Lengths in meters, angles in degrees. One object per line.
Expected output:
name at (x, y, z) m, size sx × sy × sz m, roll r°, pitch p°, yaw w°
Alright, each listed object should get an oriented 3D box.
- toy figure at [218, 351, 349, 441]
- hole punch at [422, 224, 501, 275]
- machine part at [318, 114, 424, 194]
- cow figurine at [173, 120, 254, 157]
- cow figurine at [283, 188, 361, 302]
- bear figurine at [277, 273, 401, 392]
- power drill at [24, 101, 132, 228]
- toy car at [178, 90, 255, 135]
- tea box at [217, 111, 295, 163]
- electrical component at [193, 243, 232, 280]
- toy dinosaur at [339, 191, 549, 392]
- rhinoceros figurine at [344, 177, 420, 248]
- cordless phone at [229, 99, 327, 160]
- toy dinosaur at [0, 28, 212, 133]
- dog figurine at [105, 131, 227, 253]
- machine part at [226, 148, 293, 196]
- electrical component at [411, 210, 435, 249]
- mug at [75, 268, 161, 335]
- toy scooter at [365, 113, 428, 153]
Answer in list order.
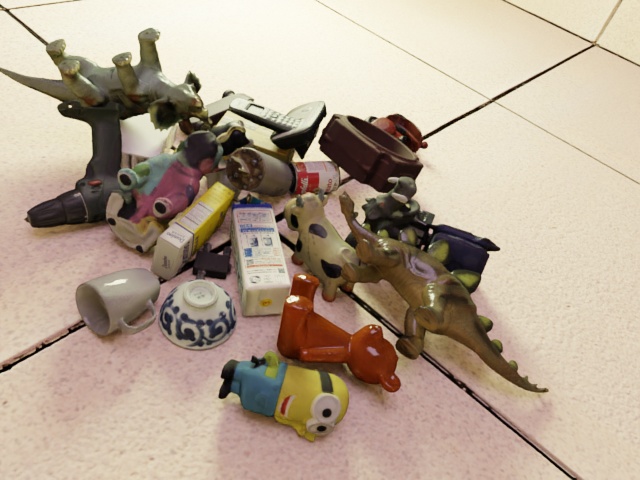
toy figure at (-0.047, 0.209, 0.753) m, size 0.180 × 0.082 × 0.089 m, roll 17°, pitch 44°, yaw 3°
hole punch at (0.248, 0.041, 1.007) m, size 0.142 × 0.115 × 0.092 m, roll 21°, pitch 50°, yaw 5°
machine part at (0.112, -0.189, 1.172) m, size 0.202 × 0.087 × 0.201 m, roll 41°, pitch 25°, yaw 26°
cow figurine at (-0.220, -0.183, 1.069) m, size 0.167 × 0.068 × 0.098 m, roll -24°, pitch 8°, yaw 2°
cow figurine at (-0.002, -0.003, 0.957) m, size 0.085 × 0.127 × 0.195 m, roll -17°, pitch 55°, yaw -36°
bear figurine at (0.036, 0.145, 0.814) m, size 0.196 × 0.131 × 0.120 m, roll 13°, pitch 22°, yaw 5°
power drill at (-0.400, -0.134, 0.935) m, size 0.232 × 0.086 × 0.207 m, roll -10°, pitch 87°, yaw -35°
toy car at (-0.237, -0.290, 1.238) m, size 0.089 × 0.053 × 0.202 m, roll 30°, pitch 46°, yaw 29°
tea box at (-0.142, -0.207, 1.169) m, size 0.170 × 0.068 × 0.098 m, roll 21°, pitch 43°, yaw 1°
electrical component at (-0.184, 0.043, 0.925) m, size 0.063 × 0.021 × 0.094 m, roll 11°, pitch 42°, yaw -7°
toy dinosaur at (0.192, 0.097, 0.885) m, size 0.471 × 0.105 × 0.198 m, roll 51°, pitch 45°, yaw 7°
rhinoceros figurine at (0.118, -0.037, 0.992) m, size 0.112 × 0.190 × 0.073 m, roll 26°, pitch 36°, yaw -18°
cordless phone at (-0.088, -0.261, 1.125) m, size 0.184 × 0.088 × 0.147 m, roll 24°, pitch 43°, yaw -1°
toy dinosaur at (-0.391, -0.285, 1.030) m, size 0.405 × 0.192 × 0.131 m, roll 2°, pitch 51°, yaw 12°
dog figurine at (-0.254, -0.098, 0.940) m, size 0.108 × 0.191 × 0.219 m, roll 38°, pitch 39°, yaw -1°
machine part at (-0.111, -0.125, 1.020) m, size 0.079 × 0.079 × 0.243 m, roll 29°, pitch 6°, yaw 12°
electrical component at (0.202, -0.020, 1.080) m, size 0.119 × 0.074 × 0.048 m, roll 21°, pitch 43°, yaw 10°
mug at (-0.287, 0.089, 0.802) m, size 0.110 × 0.080 × 0.107 m, roll 30°, pitch 35°, yaw 21°
toy scooter at (0.191, -0.257, 1.330) m, size 0.184 × 0.075 × 0.135 m, roll -23°, pitch 56°, yaw -41°
